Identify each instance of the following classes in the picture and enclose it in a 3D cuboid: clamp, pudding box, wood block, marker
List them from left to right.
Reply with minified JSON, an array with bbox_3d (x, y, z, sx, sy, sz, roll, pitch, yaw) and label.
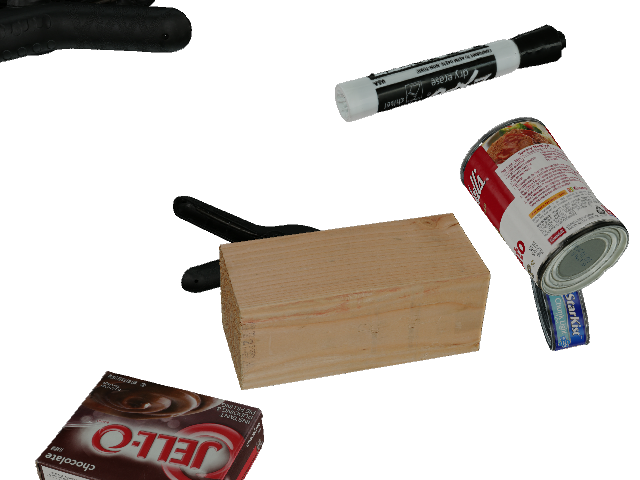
[{"bbox_3d":[-0.164,-0.133,0.632,0.171,0.039,0.120,-3,22,-8],"label":"clamp"},{"bbox_3d":[-0.103,0.132,0.657,0.114,0.039,0.090,9,33,16],"label":"pudding box"},{"bbox_3d":[-0.051,0.016,1.088,0.210,0.036,0.164,10,29,-9],"label":"clamp"},{"bbox_3d":[0.025,0.049,0.894,0.206,0.090,0.091,-8,37,-13],"label":"wood block"},{"bbox_3d":[0.066,-0.083,0.523,0.121,0.020,0.020,-18,4,-14],"label":"marker"}]

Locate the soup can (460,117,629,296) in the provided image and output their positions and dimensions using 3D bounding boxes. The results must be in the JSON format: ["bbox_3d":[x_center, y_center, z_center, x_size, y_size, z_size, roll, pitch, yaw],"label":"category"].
[{"bbox_3d":[0.146,-0.022,0.701,0.068,0.102,0.068,-19,-36,-15],"label":"soup can"}]

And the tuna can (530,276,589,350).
[{"bbox_3d":[0.216,0.056,0.968,0.034,0.086,0.086,-13,-1,5],"label":"tuna can"}]
